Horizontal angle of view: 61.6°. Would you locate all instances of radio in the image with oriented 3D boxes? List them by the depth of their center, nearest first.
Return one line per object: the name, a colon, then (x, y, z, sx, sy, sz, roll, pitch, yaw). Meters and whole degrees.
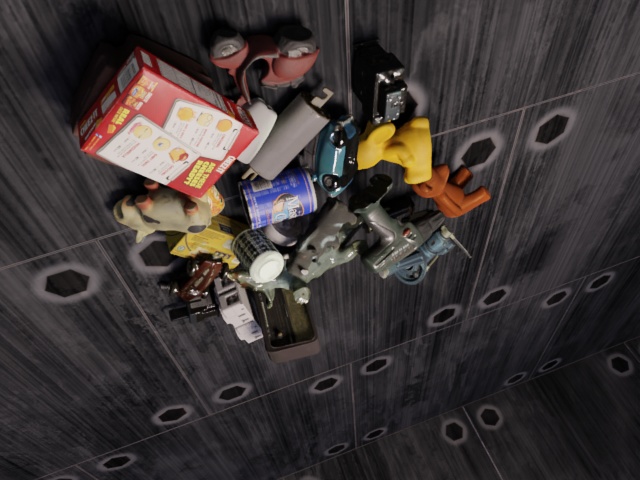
radio: (-0.089, 0.186, 1.349, 0.131, 0.230, 0.073, -16, 142, -4)

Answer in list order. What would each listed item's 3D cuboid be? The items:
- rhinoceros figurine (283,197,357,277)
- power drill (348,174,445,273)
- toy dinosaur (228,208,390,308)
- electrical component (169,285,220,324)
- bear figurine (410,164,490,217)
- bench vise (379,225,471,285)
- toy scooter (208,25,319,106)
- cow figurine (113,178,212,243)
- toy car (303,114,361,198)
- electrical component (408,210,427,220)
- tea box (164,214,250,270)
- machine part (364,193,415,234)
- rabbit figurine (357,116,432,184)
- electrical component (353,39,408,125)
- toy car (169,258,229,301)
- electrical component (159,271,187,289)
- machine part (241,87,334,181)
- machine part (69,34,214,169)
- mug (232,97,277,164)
rhinoceros figurine: (-0.002, -0.003, 1.132, 0.190, 0.073, 0.112, -54, 167, 17)
power drill: (0.166, -0.049, 1.216, 0.232, 0.086, 0.207, -41, 129, -9)
toy dinosaur: (-0.019, 0.042, 1.296, 0.405, 0.192, 0.131, -30, 104, -21)
electrical component: (-0.312, 0.163, 1.323, 0.119, 0.075, 0.047, -8, 142, -16)
bear figurine: (0.294, -0.136, 1.269, 0.132, 0.120, 0.195, -40, 135, 13)
bench vise: (0.255, 0.048, 1.445, 0.240, 0.129, 0.223, -17, 167, -42)
toy scooter: (-0.094, -0.286, 0.901, 0.184, 0.075, 0.135, -8, 139, -17)
cow figurine: (-0.302, -0.052, 1.029, 0.195, 0.085, 0.127, 4, 141, 10)
toy car: (0.017, -0.173, 1.072, 0.109, 0.103, 0.161, -47, 148, -47)
electrical component: (0.262, -0.042, 1.418, 0.102, 0.045, 0.078, -13, 140, -16)
tea box: (-0.236, -0.003, 1.167, 0.098, 0.068, 0.169, -43, 139, 22)
machine part: (0.171, -0.065, 1.348, 0.139, 0.039, 0.084, -24, 135, 2)
rabbit figurine: (0.142, -0.192, 1.120, 0.173, 0.122, 0.162, -6, 140, 6)
electrical component: (0.108, -0.279, 0.972, 0.058, 0.134, 0.114, -18, 140, -10)
toy car: (-0.271, 0.092, 1.197, 0.089, 0.053, 0.202, 12, 152, -28)
electrical component: (-0.332, 0.099, 1.276, 0.094, 0.021, 0.063, 2, 135, -30)
machine part: (-0.063, -0.196, 1.024, 0.243, 0.079, 0.079, -43, 139, 21)
machine part: (-0.284, -0.213, 0.875, 0.201, 0.087, 0.201, 16, 127, -39)
mug: (-0.138, -0.212, 0.974, 0.109, 0.081, 0.107, 42, 101, -16)
